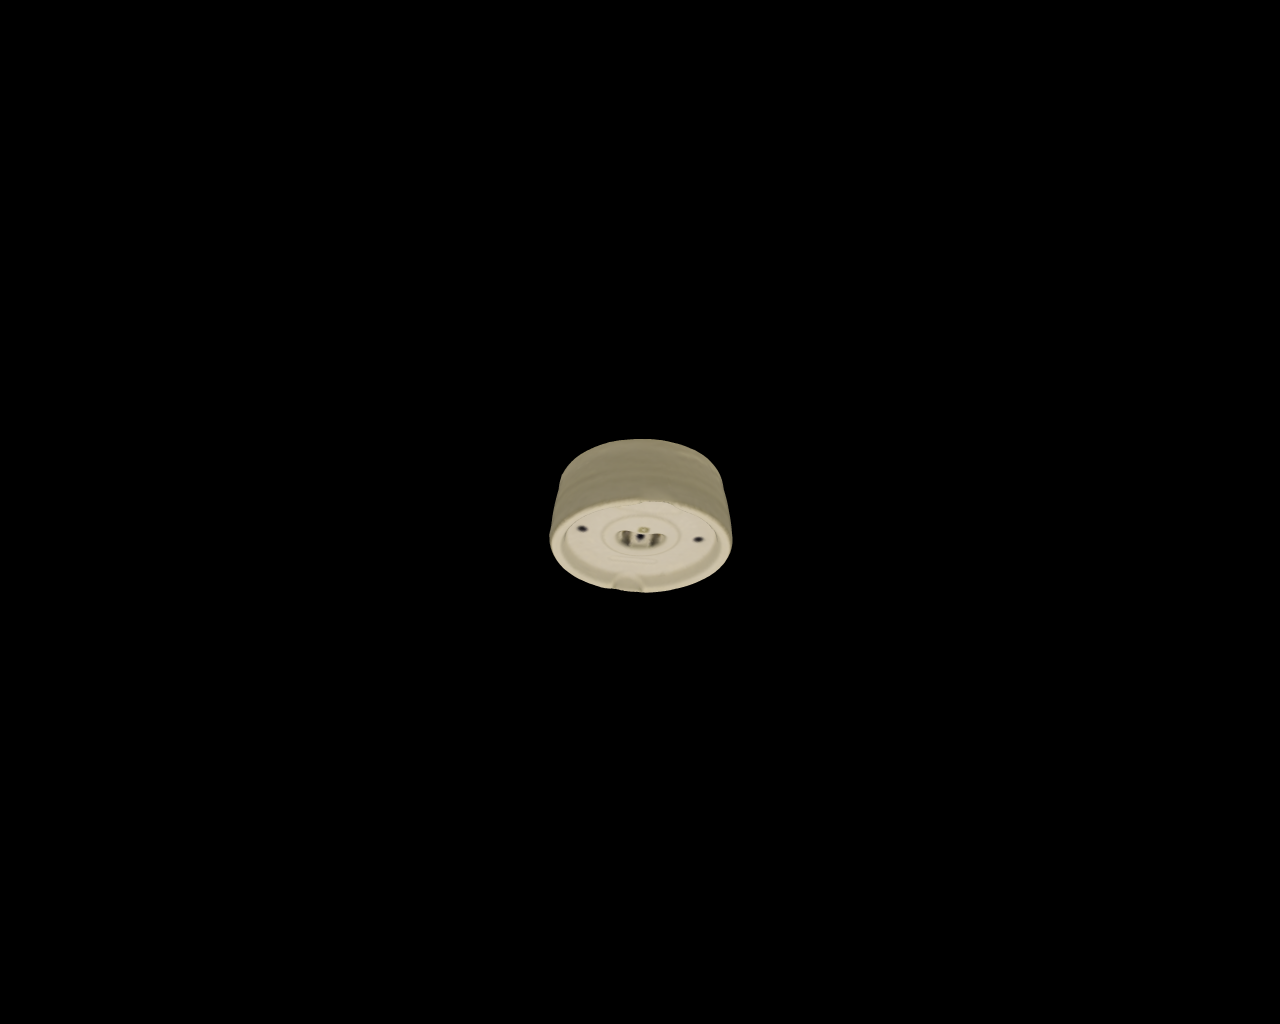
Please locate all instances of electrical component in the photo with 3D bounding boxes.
[{"bbox_3d":[0.001,-0.003,0.650,0.108,0.060,0.108,0,-33,0],"label":"electrical component"}]
